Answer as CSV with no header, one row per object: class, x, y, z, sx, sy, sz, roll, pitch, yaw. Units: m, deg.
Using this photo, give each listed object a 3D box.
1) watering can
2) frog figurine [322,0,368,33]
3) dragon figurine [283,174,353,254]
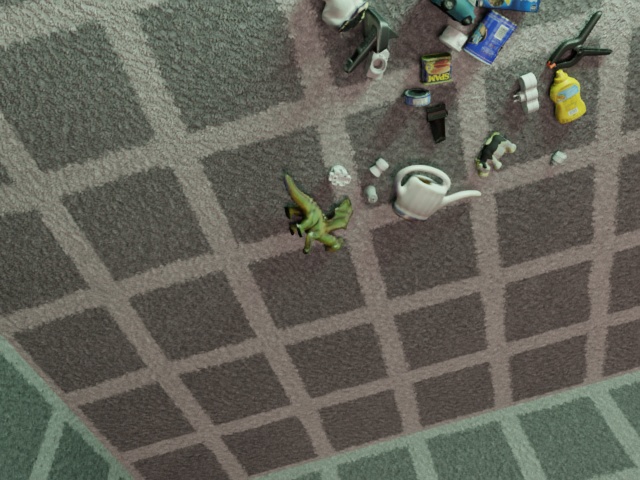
watering can,0.413,-0.153,1.911,0.346,0.106,0.220,19,120,-20
frog figurine,0.054,-0.694,1.503,0.135,0.124,0.160,-42,85,29
dragon figurine,0.006,-0.096,1.909,0.244,0.124,0.401,-21,129,-16
